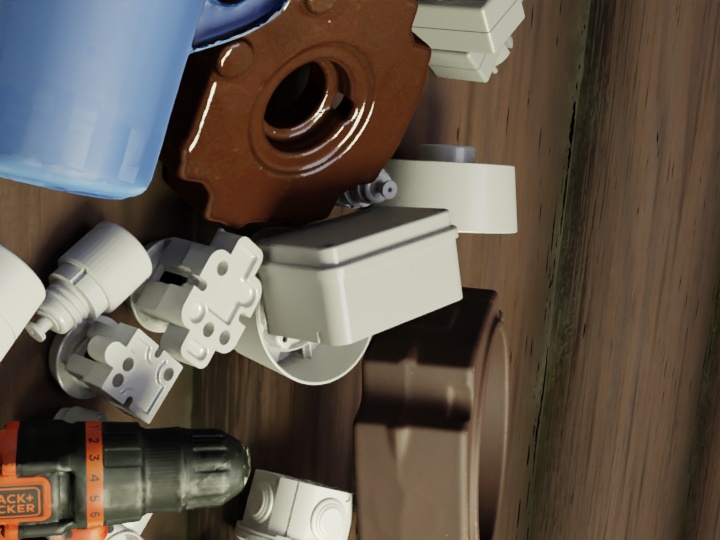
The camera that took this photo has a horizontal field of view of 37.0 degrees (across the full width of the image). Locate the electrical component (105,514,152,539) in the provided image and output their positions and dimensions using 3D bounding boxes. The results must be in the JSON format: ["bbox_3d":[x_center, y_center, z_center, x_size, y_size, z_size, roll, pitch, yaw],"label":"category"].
[{"bbox_3d":[-0.146,0.149,0.625,0.079,0.044,0.077,-61,142,-20],"label":"electrical component"}]

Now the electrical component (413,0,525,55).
[{"bbox_3d":[0.062,-0.198,0.752,0.047,0.083,0.075,-52,138,-29],"label":"electrical component"}]

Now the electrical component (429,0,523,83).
[{"bbox_3d":[0.094,-0.181,0.832,0.076,0.047,0.083,40,69,-51],"label":"electrical component"}]

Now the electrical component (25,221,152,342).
[{"bbox_3d":[-0.147,0.008,0.578,0.078,0.040,0.040,-49,136,-32],"label":"electrical component"}]

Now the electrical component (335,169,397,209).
[{"bbox_3d":[-0.004,-0.060,0.721,0.040,0.078,0.040,-12,110,-35],"label":"electrical component"}]

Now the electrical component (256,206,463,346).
[{"bbox_3d":[0.000,0.000,0.660,0.113,0.078,0.057,-19,107,-40],"label":"electrical component"}]

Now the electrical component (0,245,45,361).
[{"bbox_3d":[-0.186,0.016,0.518,0.047,0.055,0.055,-58,141,-29],"label":"electrical component"}]

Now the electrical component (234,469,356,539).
[{"bbox_3d":[-0.043,0.170,0.742,0.080,0.080,0.051,27,74,-53],"label":"electrical component"}]

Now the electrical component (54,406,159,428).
[{"bbox_3d":[-0.142,0.102,0.593,0.045,0.055,0.045,14,90,-86],"label":"electrical component"}]

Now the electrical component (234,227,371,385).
[{"bbox_3d":[-0.041,0.021,0.704,0.099,0.064,0.099,-21,117,-48],"label":"electrical component"}]

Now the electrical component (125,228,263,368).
[{"bbox_3d":[-0.100,0.012,0.629,0.058,0.057,0.078,46,65,-50],"label":"electrical component"}]

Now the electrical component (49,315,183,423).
[{"bbox_3d":[-0.138,0.052,0.593,0.048,0.055,0.066,-61,142,-20],"label":"electrical component"}]

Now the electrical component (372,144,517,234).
[{"bbox_3d":[0.062,-0.060,0.784,0.108,0.108,0.060,-4,98,-53],"label":"electrical component"}]
